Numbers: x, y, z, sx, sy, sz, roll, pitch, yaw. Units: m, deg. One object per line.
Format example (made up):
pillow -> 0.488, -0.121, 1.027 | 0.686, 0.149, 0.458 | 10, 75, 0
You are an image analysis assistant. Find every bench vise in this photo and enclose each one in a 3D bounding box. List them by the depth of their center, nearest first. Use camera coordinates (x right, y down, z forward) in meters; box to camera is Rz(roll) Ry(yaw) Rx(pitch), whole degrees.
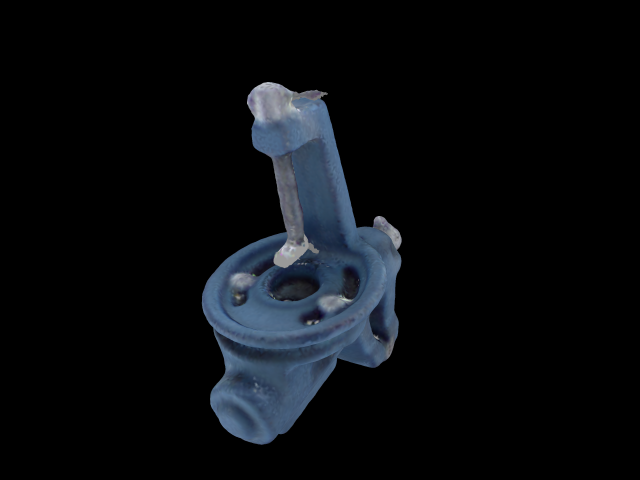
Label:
bench vise -> -0.008, 0.000, 0.403 | 0.121, 0.220, 0.208 | 4, 18, 13
